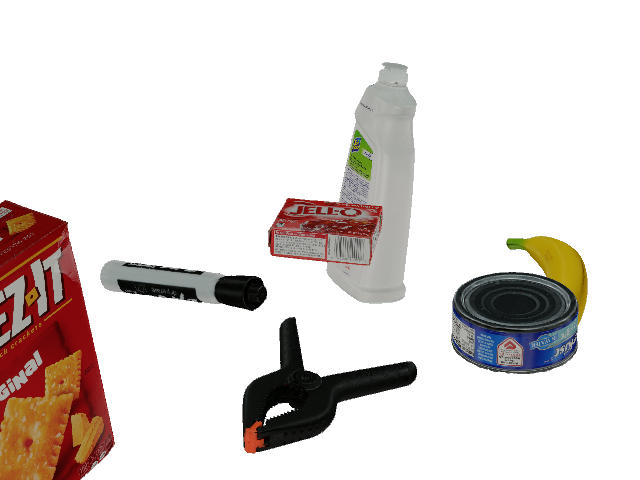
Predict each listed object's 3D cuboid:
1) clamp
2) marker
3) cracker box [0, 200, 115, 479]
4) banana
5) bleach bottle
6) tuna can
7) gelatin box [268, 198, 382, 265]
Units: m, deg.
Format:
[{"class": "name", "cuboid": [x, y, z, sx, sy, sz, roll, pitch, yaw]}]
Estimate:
[{"class": "clamp", "cuboid": [-0.005, 0.153, 1.083, 0.165, 0.036, 0.209, 14, 30, 20]}, {"class": "marker", "cuboid": [-0.079, 0.025, 0.609, 0.121, 0.020, 0.020, 5, 3, 38]}, {"class": "cracker box", "cuboid": [-0.232, 0.106, 0.743, 0.072, 0.214, 0.164, 16, 38, 27]}, {"class": "banana", "cuboid": [0.218, 0.047, 1.004, 0.070, 0.037, 0.197, -25, 24, 18]}, {"class": "bleach bottle", "cuboid": [0.065, -0.065, 1.161, 0.068, 0.251, 0.103, -3, 23, -29]}, {"class": "tuna can", "cuboid": [0.132, 0.054, 0.727, 0.086, 0.034, 0.086, -3, 25, 1]}, {"class": "gelatin box", "cuboid": [0.005, -0.009, 0.927, 0.089, 0.030, 0.073, 6, 24, 9]}]
